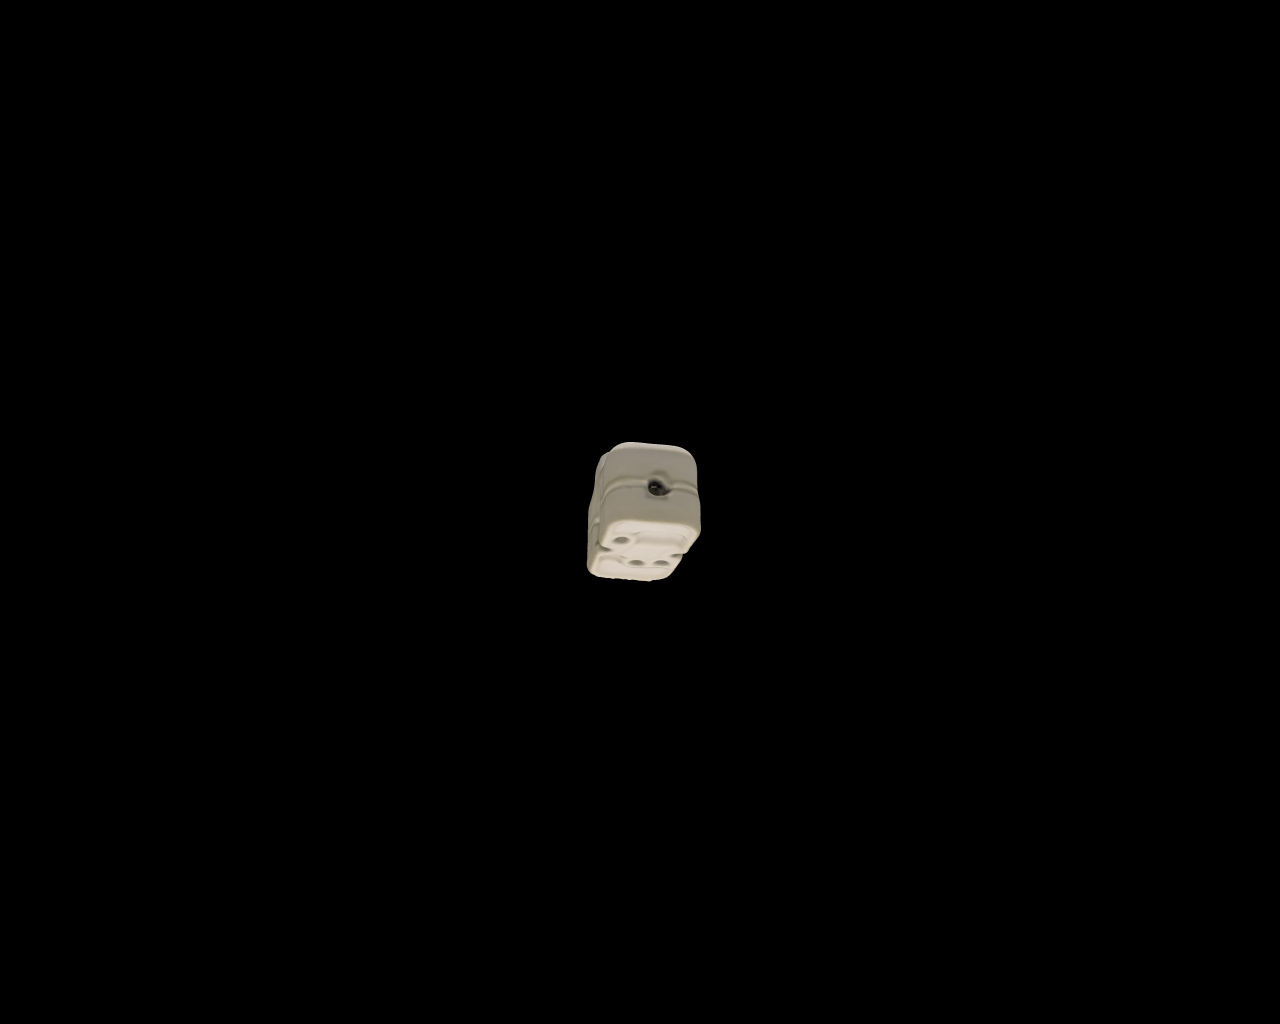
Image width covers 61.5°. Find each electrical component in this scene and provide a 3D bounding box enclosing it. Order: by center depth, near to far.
[{"bbox_3d":[0.001,-0.003,0.650,0.054,0.059,0.095,5,-24,-10],"label":"electrical component"}]
